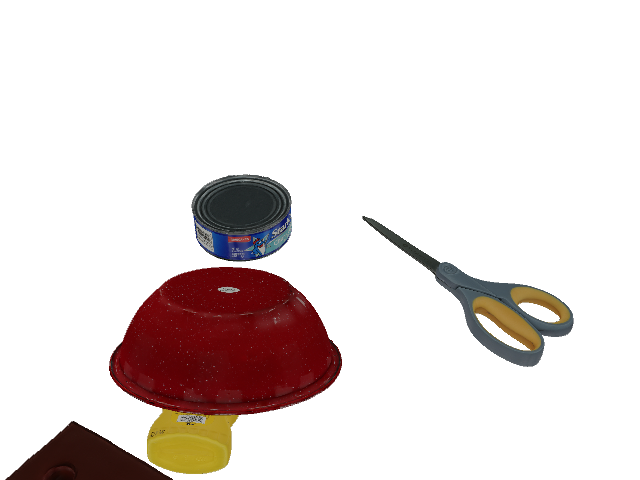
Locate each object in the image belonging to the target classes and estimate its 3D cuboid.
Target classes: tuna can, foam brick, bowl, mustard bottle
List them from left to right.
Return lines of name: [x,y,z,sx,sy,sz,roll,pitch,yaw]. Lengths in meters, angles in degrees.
foam brick: [-0.090,0.124,0.447,0.078,0.051,0.052,22,45,28]
mustard bottle: [-0.148,0.206,1.302,0.096,0.058,0.191,3,24,2]
bowl: [-0.064,0.059,0.733,0.162,0.055,0.162,1,19,-1]
tuna can: [-0.067,-0.020,0.924,0.086,0.034,0.086,-1,38,1]

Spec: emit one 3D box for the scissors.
scissors: [0.123,0.029,0.857,0.096,0.016,0.202,-10,39,-28]
